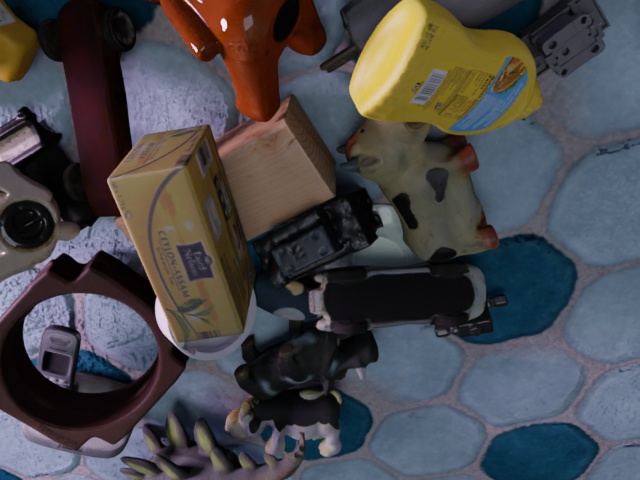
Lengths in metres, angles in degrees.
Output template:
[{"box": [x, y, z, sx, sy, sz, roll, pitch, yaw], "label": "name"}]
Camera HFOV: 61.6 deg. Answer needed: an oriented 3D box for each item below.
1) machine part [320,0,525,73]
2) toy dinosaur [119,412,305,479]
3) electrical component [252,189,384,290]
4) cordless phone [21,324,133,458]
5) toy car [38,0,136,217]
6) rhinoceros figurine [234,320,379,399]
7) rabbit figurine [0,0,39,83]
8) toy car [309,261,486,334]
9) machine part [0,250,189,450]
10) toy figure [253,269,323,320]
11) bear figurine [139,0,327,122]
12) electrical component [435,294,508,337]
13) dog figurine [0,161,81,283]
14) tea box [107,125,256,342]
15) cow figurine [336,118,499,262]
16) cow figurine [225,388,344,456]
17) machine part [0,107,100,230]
[{"box": [0.107, -0.209, 0.461, 0.243, 0.079, 0.079, -28, 116, 17], "label": "machine part"}, {"box": [-0.169, 0.343, 0.773, 0.472, 0.105, 0.198, -23, 116, 31], "label": "toy dinosaur"}, {"box": [-0.001, -0.002, 0.557, 0.115, 0.134, 0.058, -28, 91, 19], "label": "electrical component"}, {"box": [-0.317, 0.198, 0.734, 0.147, 0.089, 0.184, 15, 115, -6], "label": "cordless phone"}, {"box": [-0.209, -0.123, 0.516, 0.089, 0.053, 0.202, -3, 101, 17], "label": "toy car"}, {"box": [-0.019, 0.159, 0.696, 0.190, 0.073, 0.112, -21, 117, 16], "label": "rhinoceros figurine"}, {"box": [-0.376, -0.173, 0.490, 0.162, 0.122, 0.173, 42, 133, -18], "label": "rabbit figurine"}, {"box": [0.088, 0.063, 0.606, 0.202, 0.056, 0.073, -3, 92, -6], "label": "toy car"}, {"box": [-0.278, 0.130, 0.648, 0.201, 0.087, 0.201, 41, 93, -21], "label": "machine part"}, {"box": [-0.004, 0.074, 0.653, 0.154, 0.064, 0.057, 15, 94, -2], "label": "toy figure"}, {"box": [-0.106, -0.209, 0.463, 0.196, 0.120, 0.131, 27, 167, 15], "label": "bear figurine"}, {"box": [0.183, 0.090, 0.648, 0.094, 0.063, 0.021, -12, 120, 9], "label": "electrical component"}, {"box": [-0.361, -0.028, 0.572, 0.172, 0.191, 0.121, 25, 84, -31], "label": "dog figurine"}, {"box": [-0.114, -0.005, 0.480, 0.068, 0.098, 0.169, -7, 120, 6], "label": "tea box"}, {"box": [0.098, -0.061, 0.552, 0.127, 0.085, 0.194, -22, 119, 8], "label": "cow figurine"}, {"box": [-0.052, 0.245, 0.753, 0.167, 0.068, 0.098, 2, 122, 1], "label": "cow figurine"}, {"box": [-0.301, -0.070, 0.591, 0.084, 0.039, 0.138, -30, 114, 11], "label": "machine part"}]
